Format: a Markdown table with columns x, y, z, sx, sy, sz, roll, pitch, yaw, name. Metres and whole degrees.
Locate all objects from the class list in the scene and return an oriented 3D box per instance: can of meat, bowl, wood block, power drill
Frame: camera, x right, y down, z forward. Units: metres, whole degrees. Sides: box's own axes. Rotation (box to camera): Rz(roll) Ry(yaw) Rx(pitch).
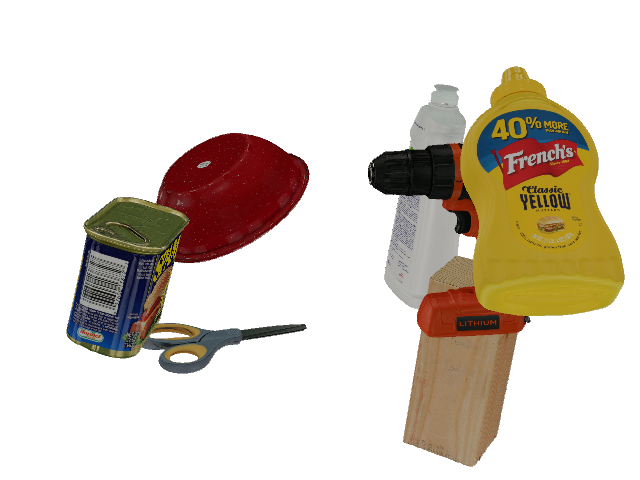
| x | y | z | sx | sy | sz | roll | pitch | yaw | name |
| --- | --- | --- | --- | --- | --- | --- | --- | --- | --- |
| -0.136 | 0.025 | 0.747 | 0.057 | 0.084 | 0.102 | 17 | 16 | 1 | can of meat |
| -0.094 | -0.052 | 0.994 | 0.162 | 0.055 | 0.162 | -21 | 32 | 14 | bowl |
| 0.163 | 0.135 | 1.206 | 0.090 | 0.206 | 0.090 | 17 | 22 | 23 | wood block |
| 0.133 | -0.002 | 1.006 | 0.184 | 0.188 | 0.057 | -1 | 25 | -5 | power drill |

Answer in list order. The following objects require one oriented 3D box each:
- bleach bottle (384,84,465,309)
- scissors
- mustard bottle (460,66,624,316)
| x | y | z | sx | sy | sz | roll | pitch | yaw | name |
| --- | --- | --- | --- | --- | --- | --- | --- | --- | --- |
| 0.131 | -0.053 | 1.240 | 0.068 | 0.251 | 0.103 | -1 | 22 | -21 | bleach bottle |
| -0.102 | 0.117 | 1.186 | 0.201 | 0.016 | 0.096 | 3 | 27 | -17 | scissors |
| 0.149 | -0.043 | 0.750 | 0.096 | 0.191 | 0.058 | -2 | -31 | -1 | mustard bottle |
